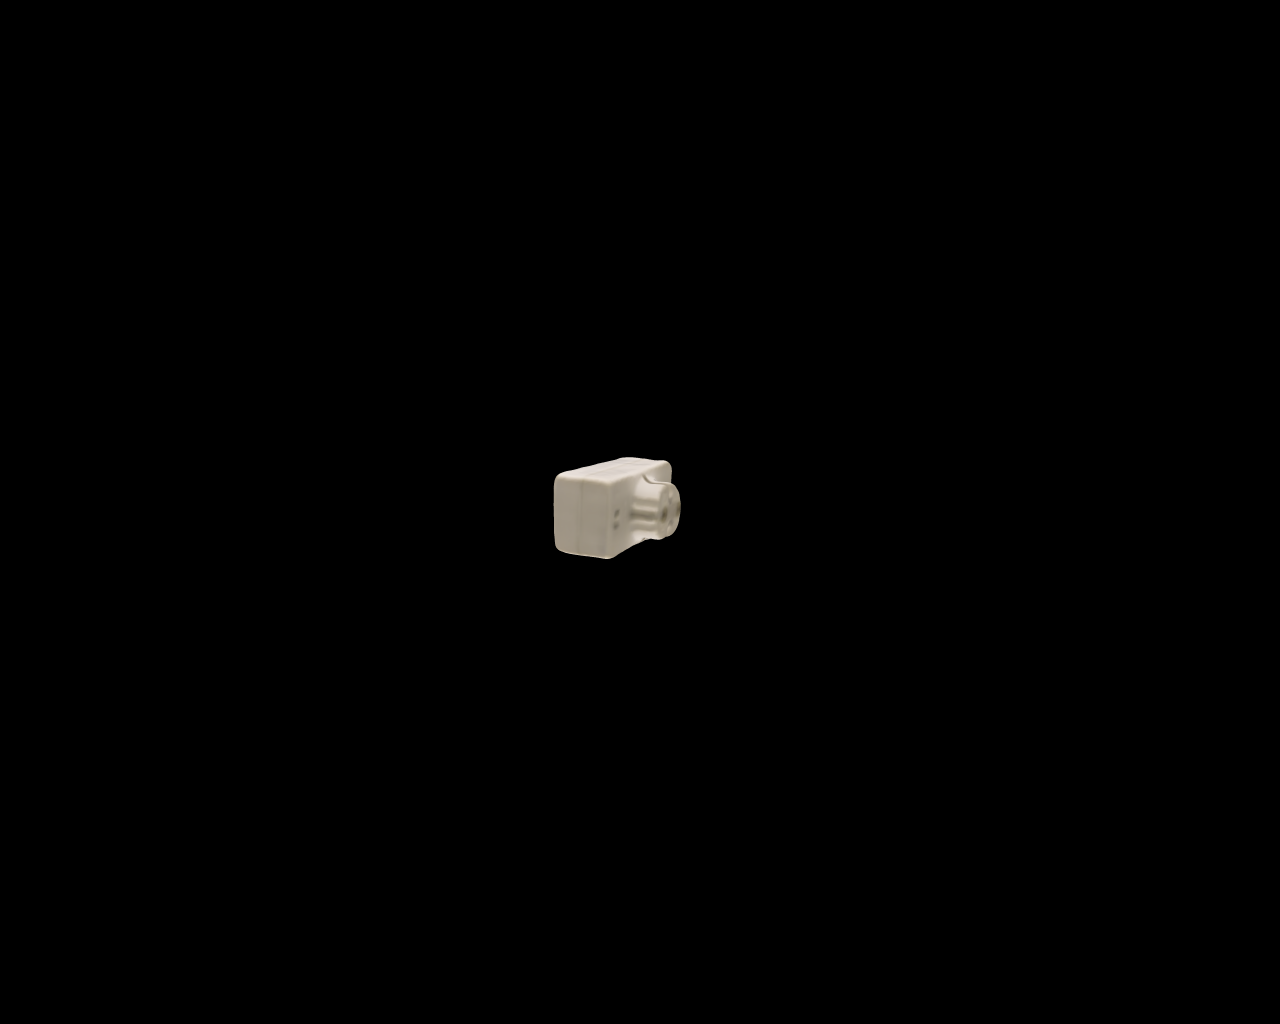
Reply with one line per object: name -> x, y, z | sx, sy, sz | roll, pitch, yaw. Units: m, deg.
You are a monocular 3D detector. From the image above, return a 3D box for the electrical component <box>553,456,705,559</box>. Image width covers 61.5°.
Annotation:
electrical component -> 0.001, -0.003, 0.650 | 0.076, 0.047, 0.083 | 6, 13, 27
